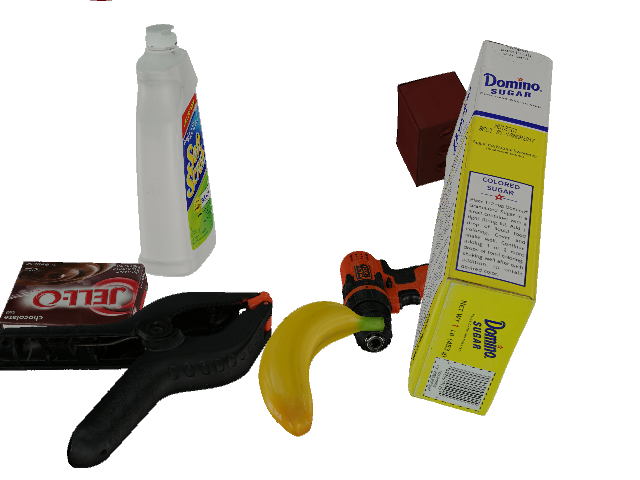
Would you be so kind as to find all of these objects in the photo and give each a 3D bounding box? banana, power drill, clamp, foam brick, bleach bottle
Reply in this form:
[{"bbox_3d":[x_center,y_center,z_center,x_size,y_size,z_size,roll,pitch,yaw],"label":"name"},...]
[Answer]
[{"bbox_3d":[-0.009,0.087,0.816,0.070,0.037,0.197,7,22,18],"label":"banana"},{"bbox_3d":[0.118,0.062,1.194,0.187,0.057,0.184,-3,28,-3],"label":"power drill"},{"bbox_3d":[-0.094,0.071,0.608,0.171,0.039,0.120,-14,40,-26],"label":"clamp"},{"bbox_3d":[0.097,-0.094,0.902,0.053,0.051,0.078,-16,-34,-8],"label":"foam brick"},{"bbox_3d":[-0.157,-0.095,1.106,0.068,0.251,0.102,5,27,15],"label":"bleach bottle"}]

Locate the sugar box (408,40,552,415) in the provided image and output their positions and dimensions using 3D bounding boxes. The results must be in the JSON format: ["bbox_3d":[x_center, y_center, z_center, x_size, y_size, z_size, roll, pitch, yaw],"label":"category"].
[{"bbox_3d":[0.083,-0.011,0.539,0.048,0.176,0.093,15,-42,3],"label":"sugar box"}]

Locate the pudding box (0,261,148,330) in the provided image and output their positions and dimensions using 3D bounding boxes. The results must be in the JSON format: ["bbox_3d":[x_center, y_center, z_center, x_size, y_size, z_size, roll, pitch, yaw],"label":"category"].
[{"bbox_3d":[-0.214,0.058,0.935,0.113,0.039,0.090,-1,33,1],"label":"pudding box"}]
